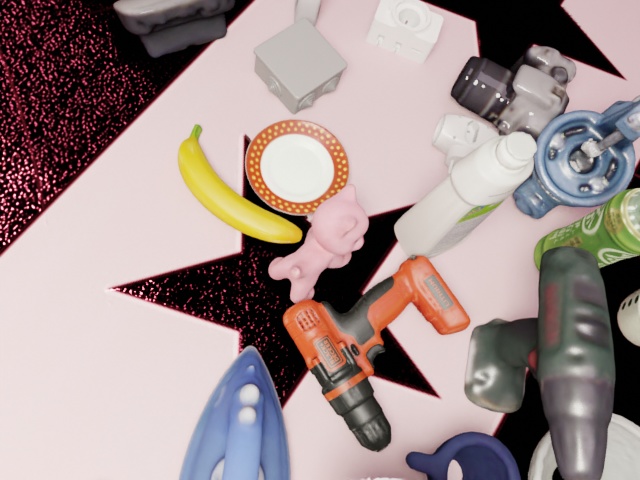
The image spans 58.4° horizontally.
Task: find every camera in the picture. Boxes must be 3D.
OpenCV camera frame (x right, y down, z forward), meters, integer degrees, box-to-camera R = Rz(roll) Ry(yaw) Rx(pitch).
[{"bbox_3d":[0.256,-0.206,0.765,0.137,0.100,0.143,29,70,-1],"label":"camera"}]

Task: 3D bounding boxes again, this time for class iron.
[{"bbox_3d":[-0.078,0.223,0.546,0.119,0.141,0.258,7,72,-8],"label":"iron"}]

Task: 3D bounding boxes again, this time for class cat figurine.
[{"bbox_3d":[0.006,0.002,0.644,0.067,0.117,0.128,43,70,5],"label":"cat figurine"}]

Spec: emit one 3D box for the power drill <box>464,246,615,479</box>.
[{"bbox_3d":[0.229,0.130,0.598,0.075,0.208,0.230,14,71,-6],"label":"power drill"}]

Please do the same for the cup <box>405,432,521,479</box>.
[{"bbox_3d":[0.137,0.246,0.604,0.118,0.095,0.092,18,70,-5],"label":"cup"}]

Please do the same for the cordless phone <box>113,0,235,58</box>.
[{"bbox_3d":[-0.172,-0.315,0.673,0.148,0.185,0.094,-29,80,-17],"label":"cordless phone"}]

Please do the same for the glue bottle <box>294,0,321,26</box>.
[{"bbox_3d":[-0.004,-0.352,0.723,0.037,0.173,0.078,8,72,-8],"label":"glue bottle"}]

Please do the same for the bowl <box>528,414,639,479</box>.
[{"bbox_3d":[0.298,0.277,0.636,0.167,0.074,0.167,3,72,-10],"label":"bowl"}]

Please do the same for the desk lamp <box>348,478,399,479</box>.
[{"bbox_3d":[0.048,0.311,0.504,0.118,0.213,0.203,13,71,-6],"label":"desk lamp"}]

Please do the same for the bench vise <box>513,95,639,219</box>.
[{"bbox_3d":[0.344,-0.134,0.696,0.121,0.219,0.208,32,70,1],"label":"bench vise"}]
